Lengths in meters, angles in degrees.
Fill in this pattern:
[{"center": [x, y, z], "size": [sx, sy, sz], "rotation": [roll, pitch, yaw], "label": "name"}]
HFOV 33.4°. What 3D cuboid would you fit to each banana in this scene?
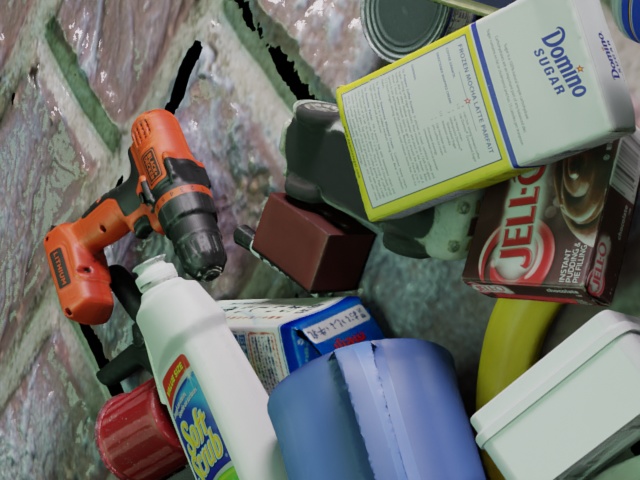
[{"center": [0.133, 0.086, 0.691], "size": [0.070, 0.037, 0.198], "rotation": [29, 112, 44], "label": "banana"}]

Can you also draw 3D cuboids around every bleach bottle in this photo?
[{"center": [-0.075, 0.131, 0.795], "size": [0.103, 0.067, 0.251], "rotation": [-36, 80, 54], "label": "bleach bottle"}]

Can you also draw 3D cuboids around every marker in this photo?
[{"center": [-0.033, 0.017, 0.885], "size": [0.121, 0.020, 0.020], "rotation": [32, 114, 42], "label": "marker"}]

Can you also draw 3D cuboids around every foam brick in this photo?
[{"center": [-0.005, 0.001, 0.830], "size": [0.078, 0.052, 0.051], "rotation": [35, 116, 40], "label": "foam brick"}]

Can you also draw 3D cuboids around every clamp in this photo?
[{"center": [-0.163, 0.079, 1.016], "size": [0.172, 0.039, 0.120], "rotation": [-7, 89, 44], "label": "clamp"}]

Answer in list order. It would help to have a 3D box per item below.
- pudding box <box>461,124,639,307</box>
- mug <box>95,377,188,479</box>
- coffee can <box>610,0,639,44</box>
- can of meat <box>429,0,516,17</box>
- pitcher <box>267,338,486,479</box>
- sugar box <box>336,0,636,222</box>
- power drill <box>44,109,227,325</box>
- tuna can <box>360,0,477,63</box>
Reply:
[{"center": [0.143, -0.018, 0.650], "size": [0.090, 0.039, 0.113], "rotation": [2, 67, 47], "label": "pudding box"}, {"center": [-0.134, 0.176, 0.959], "size": [0.082, 0.093, 0.117], "rotation": [-35, 97, 37], "label": "mug"}, {"center": [0.232, -0.115, 0.529], "size": [0.140, 0.102, 0.103], "rotation": [44, 122, 37], "label": "coffee can"}, {"center": [0.110, -0.183, 0.671], "size": [0.102, 0.057, 0.084], "rotation": [18, 105, 8], "label": "can of meat"}, {"center": [0.053, 0.188, 0.664], "size": [0.145, 0.149, 0.243], "rotation": [-43, 48, 34], "label": "pitcher"}, {"center": [0.095, -0.080, 0.648], "size": [0.177, 0.048, 0.093], "rotation": [-19, 83, 37], "label": "sugar box"}, {"center": [-0.170, -0.001, 0.984], "size": [0.188, 0.057, 0.184], "rotation": [-40, 55, 26], "label": "power drill"}, {"center": [0.070, -0.166, 0.755], "size": [0.086, 0.033, 0.086], "rotation": [2, 93, 47], "label": "tuna can"}]
